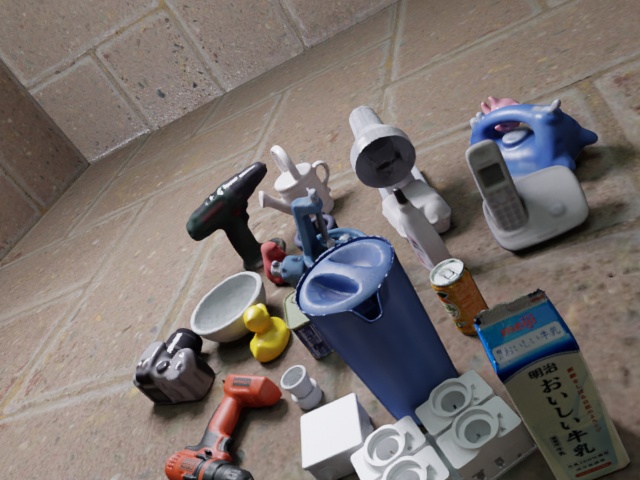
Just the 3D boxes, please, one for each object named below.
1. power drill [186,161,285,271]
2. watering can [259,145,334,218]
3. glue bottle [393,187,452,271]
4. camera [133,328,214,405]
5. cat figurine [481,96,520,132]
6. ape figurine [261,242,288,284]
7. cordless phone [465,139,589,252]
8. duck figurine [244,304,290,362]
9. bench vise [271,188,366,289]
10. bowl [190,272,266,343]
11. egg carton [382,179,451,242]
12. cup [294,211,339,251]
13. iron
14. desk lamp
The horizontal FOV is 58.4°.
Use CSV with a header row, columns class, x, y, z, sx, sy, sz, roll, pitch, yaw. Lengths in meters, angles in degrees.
class,x,y,z,sx,sy,sz,roll,pitch,yaw
power drill,-0.171,-0.042,1.286,0.229,0.209,0.075,-30,28,6
watering can,-0.060,-0.130,1.322,0.100,0.194,0.173,7,48,51
glue bottle,0.160,-0.018,0.939,0.037,0.173,0.078,-38,28,-8
camera,-0.272,0.227,1.084,0.142,0.101,0.137,-14,34,33
cat figurine,0.362,-0.244,1.141,0.067,0.118,0.127,-34,28,0
ape figurine,-0.090,0.042,1.192,0.076,0.092,0.078,-20,31,24
cordless phone,0.311,-0.084,0.872,0.147,0.185,0.094,-25,29,15
duck figurine,-0.105,0.160,1.031,0.077,0.086,0.104,-24,30,17
bench vise,-0.012,0.021,1.008,0.207,0.220,0.121,-26,29,14
bowl,-0.167,0.145,1.132,0.167,0.075,0.167,-25,29,16
egg carton,0.182,-0.053,1.082,0.107,0.069,0.150,-33,28,2
cup,0.011,0.004,1.145,0.091,0.095,0.118,-21,31,23
iron,0.350,-0.187,1.039,0.119,0.142,0.257,-46,30,-22
desk lamp,0.131,-0.157,1.145,0.118,0.214,0.203,-29,28,9
